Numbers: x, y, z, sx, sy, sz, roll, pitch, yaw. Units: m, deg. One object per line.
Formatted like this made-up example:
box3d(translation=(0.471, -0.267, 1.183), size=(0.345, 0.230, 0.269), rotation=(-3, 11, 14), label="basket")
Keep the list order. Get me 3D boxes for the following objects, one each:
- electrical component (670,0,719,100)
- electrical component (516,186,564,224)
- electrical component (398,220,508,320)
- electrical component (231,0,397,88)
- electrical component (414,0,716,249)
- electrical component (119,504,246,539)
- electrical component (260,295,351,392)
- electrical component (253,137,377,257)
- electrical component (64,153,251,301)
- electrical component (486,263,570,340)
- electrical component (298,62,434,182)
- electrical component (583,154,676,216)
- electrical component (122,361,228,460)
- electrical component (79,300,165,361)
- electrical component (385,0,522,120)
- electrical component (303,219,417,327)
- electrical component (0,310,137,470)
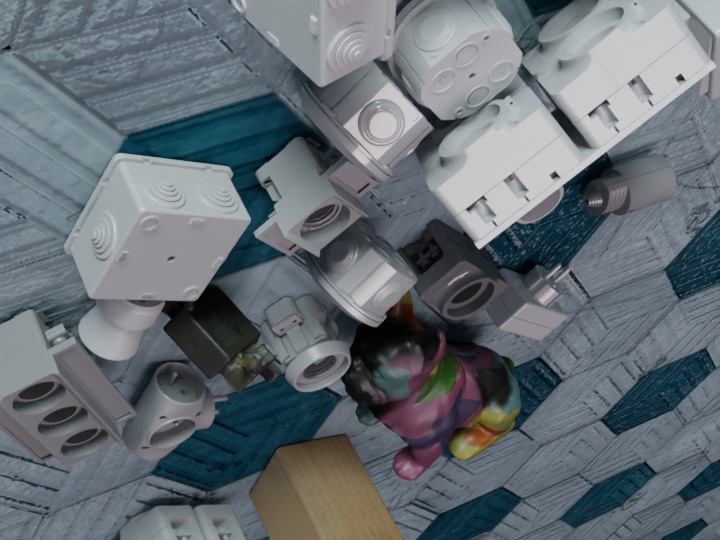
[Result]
box3d(translation=(0.267, -0.175, 0.807), size=(0.061, 0.061, 0.096), rotation=(-30, 149, -2), label="electrical component")
box3d(translation=(0.127, -0.071, 0.844), size=(0.045, 0.055, 0.045), rotation=(-22, 148, -15), label="electrical component")
box3d(translation=(0.080, 0.004, 0.910), size=(0.050, 0.055, 0.089), rotation=(-41, 148, 17), label="electrical component")
box3d(translation=(-0.027, -0.155, 0.552), size=(0.048, 0.099, 0.099), rotation=(-33, 152, -23), label="electrical component")
box3d(translation=(0.127, -0.111, 0.722), size=(0.186, 0.105, 0.060), rotation=(-38, 111, 12), label="electrical component")
box3d(translation=(-0.213, 0.310, 1.092), size=(0.186, 0.060, 0.105), rotation=(-46, 146, 23), label="electrical component")
box3d(translation=(-0.043, 0.063, 0.888), size=(0.058, 0.057, 0.078), rotation=(-34, 149, 6), label="electrical component")
box3d(translation=(-0.035, -0.051, 0.725), size=(0.081, 0.063, 0.042), rotation=(-39, 148, 13), label="electrical component")
box3d(translation=(-0.130, -0.024, 0.697), size=(0.100, 0.048, 0.099), rotation=(3, 136, -43), label="electrical component")
box3d(translation=(0.166, 0.021, 1.016), size=(0.076, 0.047, 0.083), rotation=(-44, 147, 21), label="electrical component")
box3d(translation=(0.003, -0.099, 0.676), size=(0.051, 0.080, 0.080), rotation=(-43, 147, 9), label="electrical component")
box3d(translation=(0.232, -0.071, 0.944), size=(0.081, 0.043, 0.043), rotation=(-18, 147, -21), label="electrical component")
box3d(translation=(-0.146, 0.115, 0.886), size=(0.079, 0.044, 0.077), rotation=(-1, 138, -40), label="electrical component")
box3d(translation=(-0.165, 0.029, 0.747), size=(0.045, 0.045, 0.055), rotation=(2, 136, -42), label="electrical component")
box3d(translation=(0.060, -0.140, 0.691), size=(0.080, 0.051, 0.080), rotation=(-22, 148, -15), label="electrical component")
box3d(translation=(0.000, 0.000, 0.814), size=(0.051, 0.080, 0.080), rotation=(-45, 147, 11), label="electrical component")
box3d(translation=(-0.219, 0.084, 0.762), size=(0.079, 0.063, 0.121), rotation=(-27, 149, -6), label="electrical component")
